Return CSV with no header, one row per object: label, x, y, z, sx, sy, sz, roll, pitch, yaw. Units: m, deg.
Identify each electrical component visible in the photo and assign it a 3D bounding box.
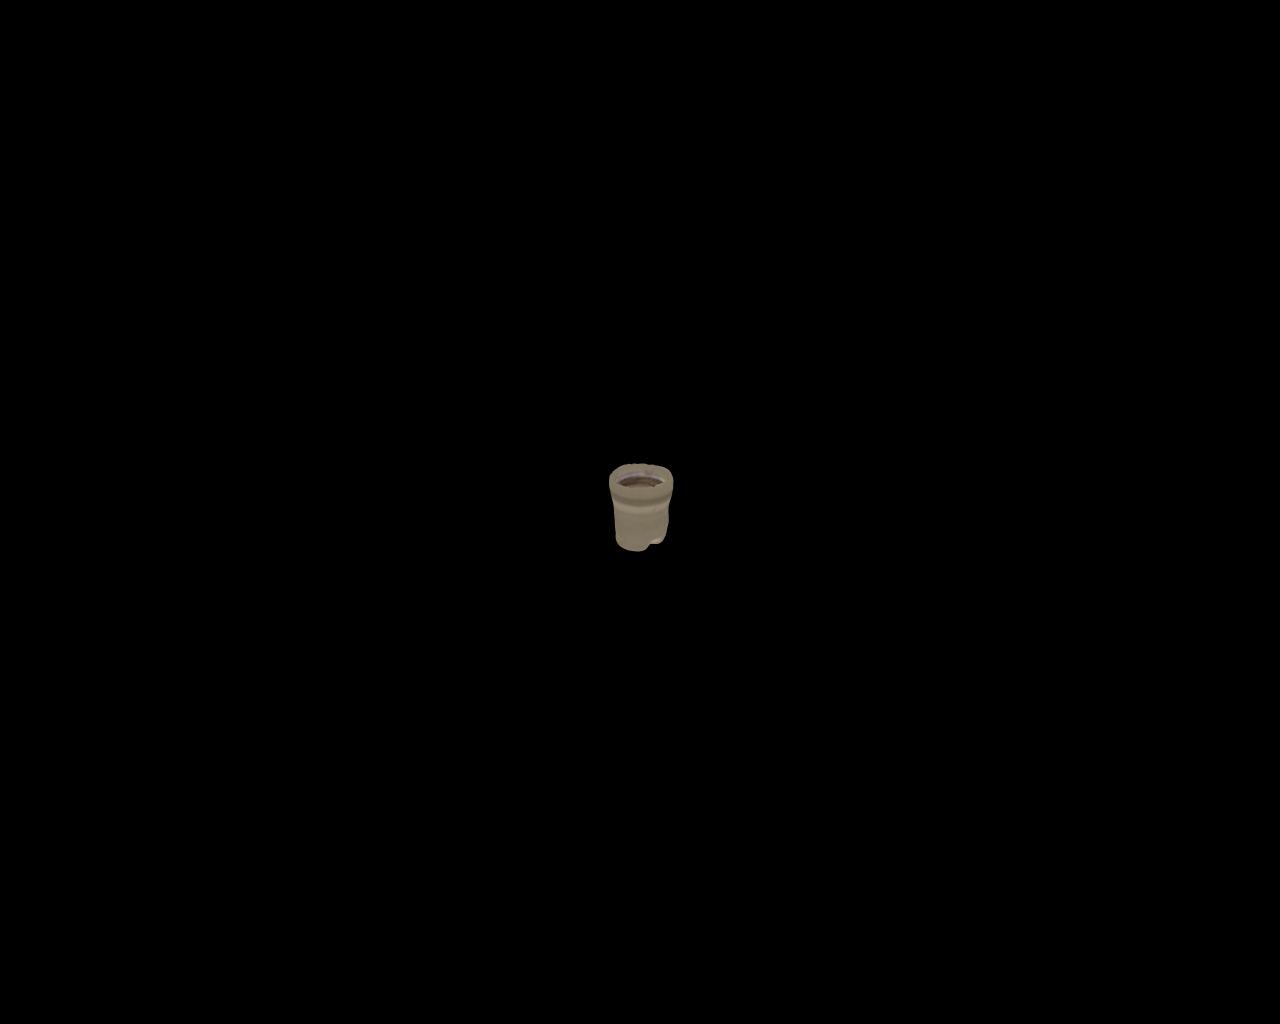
electrical component,0.001,-0.003,0.650,0.040,0.046,0.040,0,26,0
